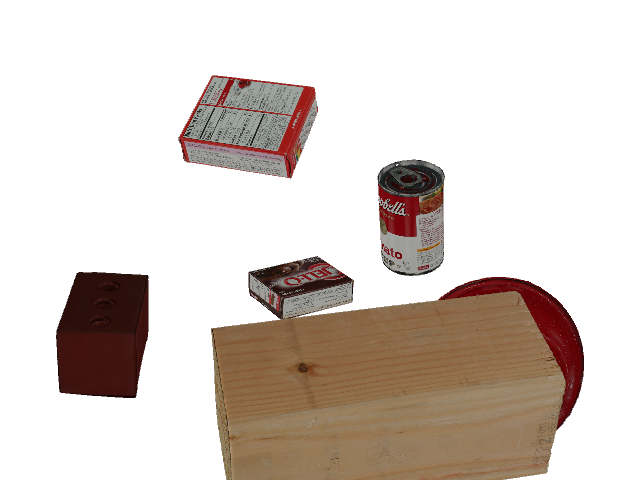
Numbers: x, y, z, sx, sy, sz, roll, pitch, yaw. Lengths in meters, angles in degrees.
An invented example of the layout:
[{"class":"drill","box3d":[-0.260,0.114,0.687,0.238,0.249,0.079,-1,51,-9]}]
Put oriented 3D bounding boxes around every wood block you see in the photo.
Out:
[{"class":"wood block","box3d":[0.039,0.103,0.686,0.206,0.090,0.091,-6,38,-9]}]

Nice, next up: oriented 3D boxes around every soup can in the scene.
[{"class":"soup can","box3d":[0.095,-0.023,1.104,0.068,0.102,0.068,-3,35,2]}]

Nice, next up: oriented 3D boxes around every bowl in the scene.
[{"class":"bowl","box3d":[0.156,0.114,0.903,0.162,0.162,0.055,0,6,-9]}]

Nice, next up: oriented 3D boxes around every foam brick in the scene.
[{"class":"foam brick","box3d":[-0.147,0.063,0.731,0.053,0.051,0.078,3,29,-4]}]

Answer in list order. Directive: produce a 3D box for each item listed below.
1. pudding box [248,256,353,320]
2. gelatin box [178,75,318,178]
[{"class":"pudding box","box3d":[-0.026,0.062,1.408,0.113,0.039,0.090,-15,27,-29]},{"class":"gelatin box","box3d":[-0.054,-0.088,0.817,0.089,0.073,0.030,9,-37,15]}]
